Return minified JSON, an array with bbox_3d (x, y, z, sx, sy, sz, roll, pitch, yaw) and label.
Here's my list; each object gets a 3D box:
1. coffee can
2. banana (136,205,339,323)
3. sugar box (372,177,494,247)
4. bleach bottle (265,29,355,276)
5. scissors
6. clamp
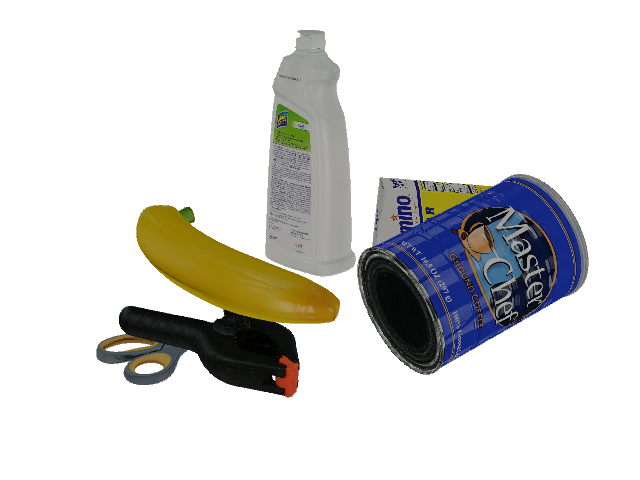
[{"bbox_3d":[0.114,0.024,0.800,0.140,0.103,0.103,-26,11,-22],"label":"coffee can"},{"bbox_3d":[-0.069,0.010,0.686,0.069,0.037,0.198,-16,29,-31],"label":"banana"},{"bbox_3d":[0.153,-0.020,1.255,0.176,0.093,0.048,2,23,-4],"label":"sugar box"},{"bbox_3d":[-0.008,-0.095,1.137,0.103,0.251,0.067,17,23,38],"label":"bleach bottle"},{"bbox_3d":[-0.140,0.119,1.160,0.201,0.016,0.096,-4,28,-23],"label":"scissors"},{"bbox_3d":[-0.072,0.075,0.895,0.172,0.039,0.120,25,40,32],"label":"clamp"}]
